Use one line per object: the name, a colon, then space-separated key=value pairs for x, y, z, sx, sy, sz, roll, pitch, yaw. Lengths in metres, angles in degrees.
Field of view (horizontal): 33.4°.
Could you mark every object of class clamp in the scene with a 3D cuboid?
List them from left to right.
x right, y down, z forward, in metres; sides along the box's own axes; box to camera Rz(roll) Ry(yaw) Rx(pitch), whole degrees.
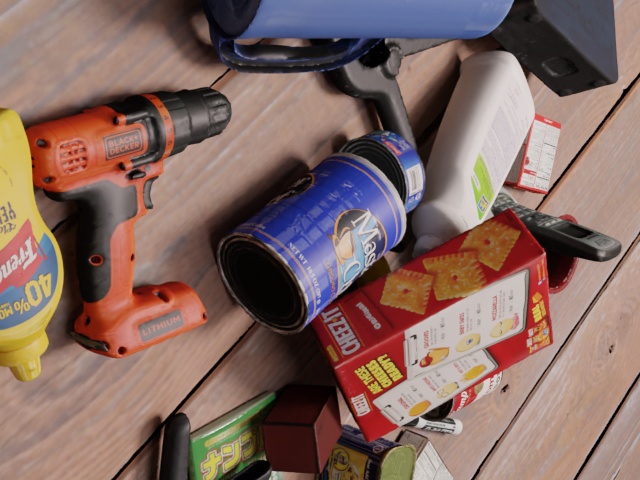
clamp: x=-0.125 y=0.233 z=0.909 sx=0.120 sy=0.039 sz=0.171 roll=46 pitch=71 yaw=-28
clamp: x=0.064 y=-0.177 z=1.012 sx=0.209 sy=0.036 sz=0.164 roll=36 pitch=72 yaw=-45

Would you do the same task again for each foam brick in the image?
foam brick: x=-0.016 y=0.174 z=0.991 sx=0.078 sy=0.051 sz=0.053 roll=-49 pitch=135 yaw=-65

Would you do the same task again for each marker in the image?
marker: x=0.123 y=0.206 z=1.206 sx=0.120 sy=0.020 sz=0.020 roll=20 pitch=85 yaw=-50

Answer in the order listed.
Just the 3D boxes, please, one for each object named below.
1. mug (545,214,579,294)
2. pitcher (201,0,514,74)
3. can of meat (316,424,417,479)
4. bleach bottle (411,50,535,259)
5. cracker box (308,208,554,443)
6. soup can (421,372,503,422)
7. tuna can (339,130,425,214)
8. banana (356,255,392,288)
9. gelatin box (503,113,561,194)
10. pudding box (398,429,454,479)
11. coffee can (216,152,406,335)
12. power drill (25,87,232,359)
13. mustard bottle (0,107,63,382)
mug: x=0.251 y=0.013 z=1.248 sx=0.117 sy=0.082 sz=0.093 roll=28 pitch=79 yaw=-49
pitcher: x=0.030 y=-0.211 z=0.846 sx=0.242 sy=0.149 sz=0.145 roll=-2 pitch=90 yaw=-29
can of meat: x=0.043 y=0.244 z=1.074 sx=0.057 sy=0.084 sz=0.102 roll=0 pitch=101 yaw=-49
bleach bottle: x=0.145 y=-0.076 z=1.068 sx=0.102 sy=0.068 sz=0.250 roll=60 pitch=44 yaw=-34
cracker box: x=0.109 y=0.083 z=1.003 sx=0.213 sy=0.072 sz=0.164 roll=-27 pitch=143 yaw=-4
soup can: x=0.148 y=0.153 z=1.182 sx=0.102 sy=0.069 sz=0.068 roll=-17 pitch=113 yaw=-47
tuna can: x=0.056 y=-0.059 z=1.000 sx=0.033 sy=0.086 sz=0.086 roll=-27 pitch=120 yaw=-43
banana: x=0.049 y=0.073 z=1.073 sx=0.069 sy=0.037 sz=0.198 roll=-24 pitch=119 yaw=-21
gelatin box: x=0.246 y=-0.102 z=1.250 sx=0.073 sy=0.030 sz=0.089 roll=8 pitch=95 yaw=-51
pudding box: x=0.095 y=0.281 z=1.181 sx=0.113 sy=0.039 sz=0.090 roll=-55 pitch=135 yaw=-25
coffee can: x=-0.006 y=0.001 z=0.933 sx=0.140 sy=0.103 sz=0.103 roll=-40 pitch=128 yaw=-34
power drill: x=-0.135 y=-0.017 z=0.817 sx=0.184 sy=0.057 sz=0.188 roll=-21 pitch=114 yaw=-40
mustard bottle: x=-0.224 y=0.013 z=0.721 sx=0.096 sy=0.058 sz=0.191 roll=-34 pitch=126 yaw=-39
